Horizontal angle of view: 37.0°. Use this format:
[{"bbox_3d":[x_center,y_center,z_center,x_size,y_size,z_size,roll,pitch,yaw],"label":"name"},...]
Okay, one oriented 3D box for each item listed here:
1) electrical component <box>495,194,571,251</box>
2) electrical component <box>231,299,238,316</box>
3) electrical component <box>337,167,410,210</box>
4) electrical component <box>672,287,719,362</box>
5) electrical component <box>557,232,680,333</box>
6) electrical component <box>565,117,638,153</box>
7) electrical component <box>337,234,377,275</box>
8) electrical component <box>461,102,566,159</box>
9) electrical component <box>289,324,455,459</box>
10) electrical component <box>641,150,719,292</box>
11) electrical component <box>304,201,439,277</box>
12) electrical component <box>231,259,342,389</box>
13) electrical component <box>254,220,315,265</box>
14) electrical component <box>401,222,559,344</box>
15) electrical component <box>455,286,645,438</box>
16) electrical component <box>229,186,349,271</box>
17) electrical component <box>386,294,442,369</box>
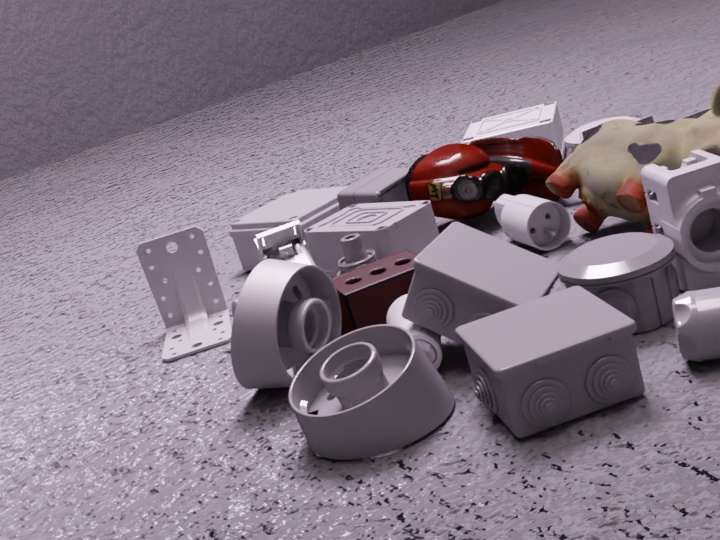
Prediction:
[{"bbox_3d":[0.150,-0.045,0.966,0.043,0.043,0.081,-21,17,-14],"label":"electrical component"},{"bbox_3d":[-0.072,0.037,0.924,0.065,0.044,0.044,-18,16,-20],"label":"electrical component"},{"bbox_3d":[0.026,-0.068,1.122,0.061,0.061,0.096,3,25,36],"label":"electrical component"},{"bbox_3d":[0.222,0.031,0.647,0.062,0.043,0.043,-10,18,15],"label":"electrical component"},{"bbox_3d":[0.181,0.009,0.746,0.080,0.051,0.080,-16,16,5],"label":"electrical component"},{"bbox_3d":[0.255,-0.124,1.105,0.080,0.051,0.080,-16,16,5],"label":"electrical component"},{"bbox_3d":[0.000,0.000,0.933,0.048,0.062,0.048,-16,17,5],"label":"electrical component"},{"bbox_3d":[0.180,-0.148,1.250,0.109,0.056,0.108,-12,18,17],"label":"electrical component"},{"bbox_3d":[0.006,0.083,0.698,0.099,0.064,0.099,-22,26,12],"label":"electrical component"},{"bbox_3d":[0.238,-0.032,0.752,0.050,0.089,0.055,-18,16,-2],"label":"electrical component"},{"bbox_3d":[0.014,-0.024,1.006,0.113,0.057,0.078,1,24,46],"label":"electrical component"},{"bbox_3d":[-0.058,0.041,0.803,0.064,0.099,0.099,1,23,30],"label":"electrical component"},{"bbox_3d":[-0.064,0.000,0.982,0.042,0.081,0.063,-22,45,-12],"label":"electrical component"},{"bbox_3d":[0.086,0.015,0.760,0.100,0.048,0.100,24,28,15],"label":"electrical component"},{"bbox_3d":[0.116,0.055,0.661,0.100,0.048,0.099,-19,17,-7],"label":"electrical component"},{"bbox_3d":[-0.064,-0.044,1.150,0.109,0.056,0.109,-1,23,44],"label":"electrical component"},{"bbox_3d":[0.041,0.049,0.773,0.044,0.044,0.065,-15,21,8],"label":"electrical component"}]
